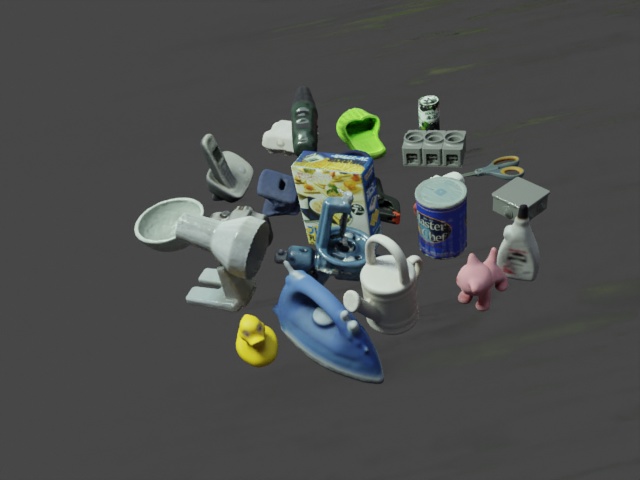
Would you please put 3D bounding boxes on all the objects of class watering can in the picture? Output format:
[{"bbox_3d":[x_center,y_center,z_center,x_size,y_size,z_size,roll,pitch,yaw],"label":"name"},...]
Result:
[{"bbox_3d":[0.119,0.077,1.027,0.100,0.194,0.173,13,46,27],"label":"watering can"}]

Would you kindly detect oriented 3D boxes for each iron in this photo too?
[{"bbox_3d":[0.017,0.139,1.021,0.119,0.142,0.257,-34,44,-24],"label":"iron"}]

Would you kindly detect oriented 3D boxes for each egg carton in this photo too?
[{"bbox_3d":[-0.084,-0.282,1.600,0.150,0.069,0.107,12,45,26],"label":"egg carton"}]

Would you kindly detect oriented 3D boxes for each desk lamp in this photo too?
[{"bbox_3d":[-0.190,0.040,1.132,0.202,0.214,0.118,5,43,20],"label":"desk lamp"}]

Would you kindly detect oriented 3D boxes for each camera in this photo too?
[{"bbox_3d":[-0.192,-0.005,1.275,0.143,0.101,0.137,0,41,14],"label":"camera"}]

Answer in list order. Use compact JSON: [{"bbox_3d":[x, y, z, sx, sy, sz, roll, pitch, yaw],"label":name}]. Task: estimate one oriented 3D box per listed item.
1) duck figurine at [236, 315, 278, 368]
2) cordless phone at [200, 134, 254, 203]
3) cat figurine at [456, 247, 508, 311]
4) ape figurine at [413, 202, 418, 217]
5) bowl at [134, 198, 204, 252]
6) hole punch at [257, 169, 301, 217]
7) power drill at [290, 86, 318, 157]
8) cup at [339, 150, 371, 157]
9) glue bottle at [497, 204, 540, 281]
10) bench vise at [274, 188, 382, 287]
[{"bbox_3d":[-0.124,0.173,1.059,0.077,0.086,0.104,-23,41,-13],"label":"duck figurine"},{"bbox_3d":[-0.242,-0.202,1.454,0.094,0.185,0.147,-1,41,13],"label":"cordless phone"},{"bbox_3d":[0.296,0.066,1.057,0.067,0.118,0.128,23,51,35],"label":"cat figurine"},{"bbox_3d":[0.245,-0.083,1.266,0.077,0.092,0.076,-5,40,9],"label":"ape figurine"},{"bbox_3d":[-0.346,-0.024,1.356,0.167,0.075,0.167,-7,40,6],"label":"bowl"},{"bbox_3d":[-0.095,-0.120,1.394,0.101,0.091,0.108,-4,40,9],"label":"hole punch"},{"bbox_3d":[-0.029,-0.247,1.437,0.075,0.209,0.229,-8,40,5],"label":"power drill"},{"bbox_3d":[0.070,-0.156,1.393,0.117,0.095,0.091,-10,40,2],"label":"cup"},{"bbox_3d":[0.373,0.003,1.069,0.078,0.173,0.037,7,43,22],"label":"glue bottle"},{"bbox_3d":[0.014,0.011,1.111,0.207,0.220,0.121,-19,40,-8],"label":"bench vise"}]
